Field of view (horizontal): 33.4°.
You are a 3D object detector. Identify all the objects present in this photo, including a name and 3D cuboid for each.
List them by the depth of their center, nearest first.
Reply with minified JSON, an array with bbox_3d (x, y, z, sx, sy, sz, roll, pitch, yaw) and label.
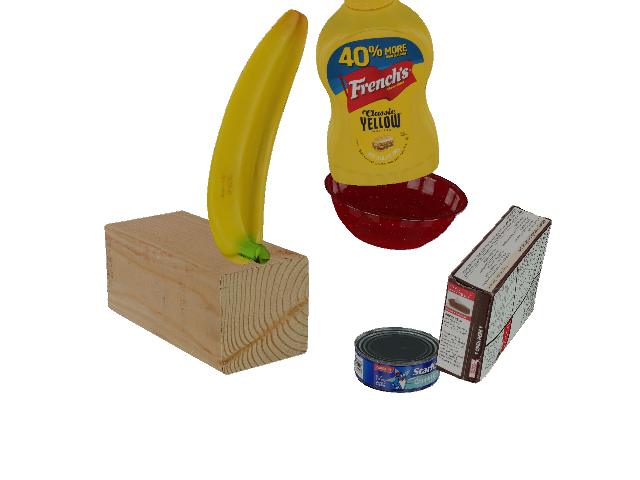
[{"bbox_3d":[-0.041,-0.060,0.696,0.070,0.197,0.037,-20,-38,38],"label":"banana"},{"bbox_3d":[0.130,0.039,0.797,0.039,0.090,0.113,20,39,23],"label":"pudding box"},{"bbox_3d":[0.046,-0.140,0.883,0.096,0.191,0.058,-5,34,4],"label":"mustard bottle"},{"bbox_3d":[-0.108,0.041,0.969,0.090,0.090,0.206,-11,19,-36],"label":"wood block"},{"bbox_3d":[0.076,0.117,1.052,0.086,0.034,0.086,0,19,0],"label":"tuna can"},{"bbox_3d":[0.081,-0.033,1.201,0.162,0.055,0.162,6,25,-3],"label":"bowl"}]
